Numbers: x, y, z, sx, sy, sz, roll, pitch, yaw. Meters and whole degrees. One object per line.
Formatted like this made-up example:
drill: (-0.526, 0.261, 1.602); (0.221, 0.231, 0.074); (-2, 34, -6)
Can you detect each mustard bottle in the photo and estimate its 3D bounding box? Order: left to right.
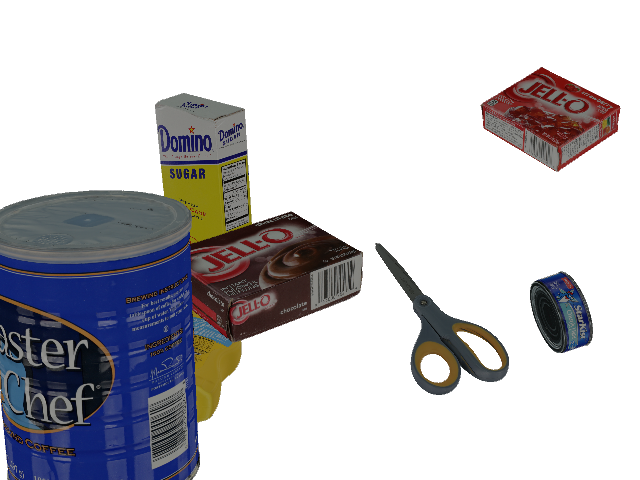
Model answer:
mustard bottle: (-0.137, 0.122, 1.147); (0.096, 0.058, 0.191); (9, 24, 8)

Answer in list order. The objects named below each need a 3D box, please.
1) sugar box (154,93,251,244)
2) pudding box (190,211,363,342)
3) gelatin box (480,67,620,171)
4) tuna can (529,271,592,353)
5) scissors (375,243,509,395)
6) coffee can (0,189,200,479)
sugar box: (-0.112, -0.047, 1.035); (0.093, 0.176, 0.048); (19, 34, 41)
pudding box: (-0.040, 0.023, 0.753); (0.113, 0.039, 0.090); (-17, 31, -32)
gelatin box: (0.190, -0.103, 0.886); (0.073, 0.030, 0.089); (-32, 47, -22)
tuna can: (0.263, 0.079, 1.172); (0.033, 0.086, 0.086); (-17, 3, -9)
scissors: (0.088, 0.076, 1.007); (0.096, 0.016, 0.202); (-32, 50, -26)
coffee can: (-0.115, 0.054, 0.551); (0.103, 0.140, 0.103); (0, 18, 0)
